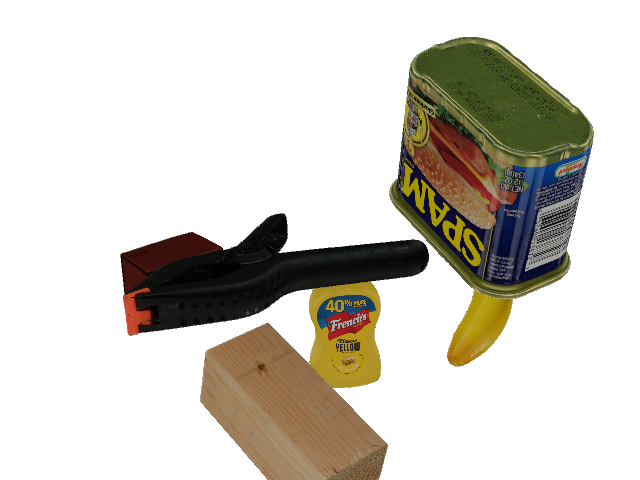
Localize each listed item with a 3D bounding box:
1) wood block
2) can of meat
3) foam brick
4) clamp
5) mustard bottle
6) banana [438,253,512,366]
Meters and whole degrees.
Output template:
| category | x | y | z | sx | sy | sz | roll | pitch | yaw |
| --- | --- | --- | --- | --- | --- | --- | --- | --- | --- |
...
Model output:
| category | x | y | z | sx | sy | sz | roll | pitch | yaw |
| --- | --- | --- | --- | --- | --- | --- | --- | --- | --- |
| wood block | -0.033 | 0.196 | 1.152 | 0.090 | 0.090 | 0.206 | -22 | 50 | -33 |
| can of meat | 0.080 | -0.037 | 0.513 | 0.057 | 0.084 | 0.102 | -20 | 47 | -23 |
| foam brick | -0.131 | 0.032 | 0.950 | 0.078 | 0.051 | 0.053 | -19 | 29 | -33 |
| clamp | -0.039 | 0.023 | 0.739 | 0.165 | 0.036 | 0.209 | 7 | 20 | 40 |
| mustard bottle | 0.033 | 0.102 | 1.436 | 0.096 | 0.192 | 0.058 | -3 | 20 | -6 |
| banana | 0.152 | 0.054 | 1.023 | 0.070 | 0.037 | 0.197 | -24 | 24 | 16 |
